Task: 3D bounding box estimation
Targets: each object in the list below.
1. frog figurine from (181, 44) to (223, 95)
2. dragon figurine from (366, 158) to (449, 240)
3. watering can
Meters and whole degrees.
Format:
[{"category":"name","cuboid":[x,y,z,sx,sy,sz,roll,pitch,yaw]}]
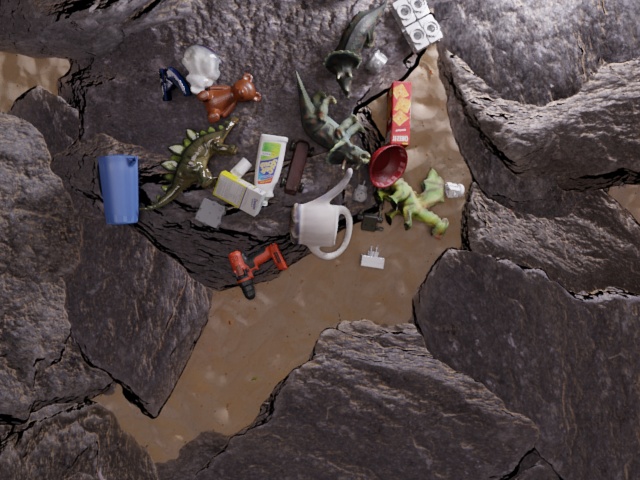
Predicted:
[{"category":"frog figurine","cuboid":[-0.422,-0.596,1.803,0.136,0.122,0.161,26,80,-21]},{"category":"dragon figurine","cuboid":[0.332,-0.177,1.854,0.244,0.121,0.411,-25,89,-18]},{"category":"watering can","cuboid":[0.006,-0.091,1.814,0.224,0.106,0.342,3,110,-3]}]
